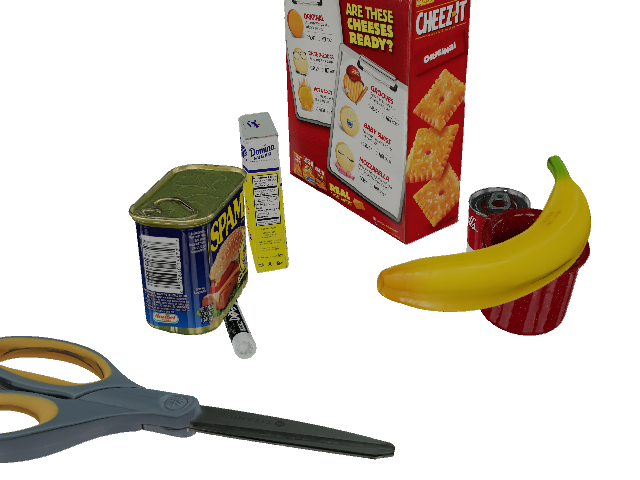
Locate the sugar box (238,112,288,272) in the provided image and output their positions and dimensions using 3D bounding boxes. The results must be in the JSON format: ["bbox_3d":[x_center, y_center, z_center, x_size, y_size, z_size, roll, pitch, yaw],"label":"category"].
[{"bbox_3d":[-0.071,-0.059,1.307,0.048,0.176,0.093,-9,25,-6],"label":"sugar box"}]

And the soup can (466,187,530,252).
[{"bbox_3d":[0.199,0.000,1.205,0.068,0.102,0.068,-2,32,1],"label":"soup can"}]

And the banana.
[{"bbox_3d":[0.122,0.007,0.699,0.070,0.037,0.197,36,47,28],"label":"banana"}]

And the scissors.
[{"bbox_3d":[-0.079,0.081,0.455,0.202,0.016,0.096,14,28,26],"label":"scissors"}]

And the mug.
[{"bbox_3d":[0.180,0.024,0.964,0.093,0.081,0.117,-18,44,-24],"label":"mug"}]

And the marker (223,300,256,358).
[{"bbox_3d":[-0.076,0.071,0.944,0.020,0.020,0.121,0,19,-13],"label":"marker"}]

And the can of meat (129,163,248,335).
[{"bbox_3d":[-0.085,0.005,0.722,0.057,0.084,0.102,5,24,13],"label":"can of meat"}]

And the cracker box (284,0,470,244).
[{"bbox_3d":[0.045,-0.128,0.894,0.072,0.214,0.164,-22,37,-31],"label":"cracker box"}]
